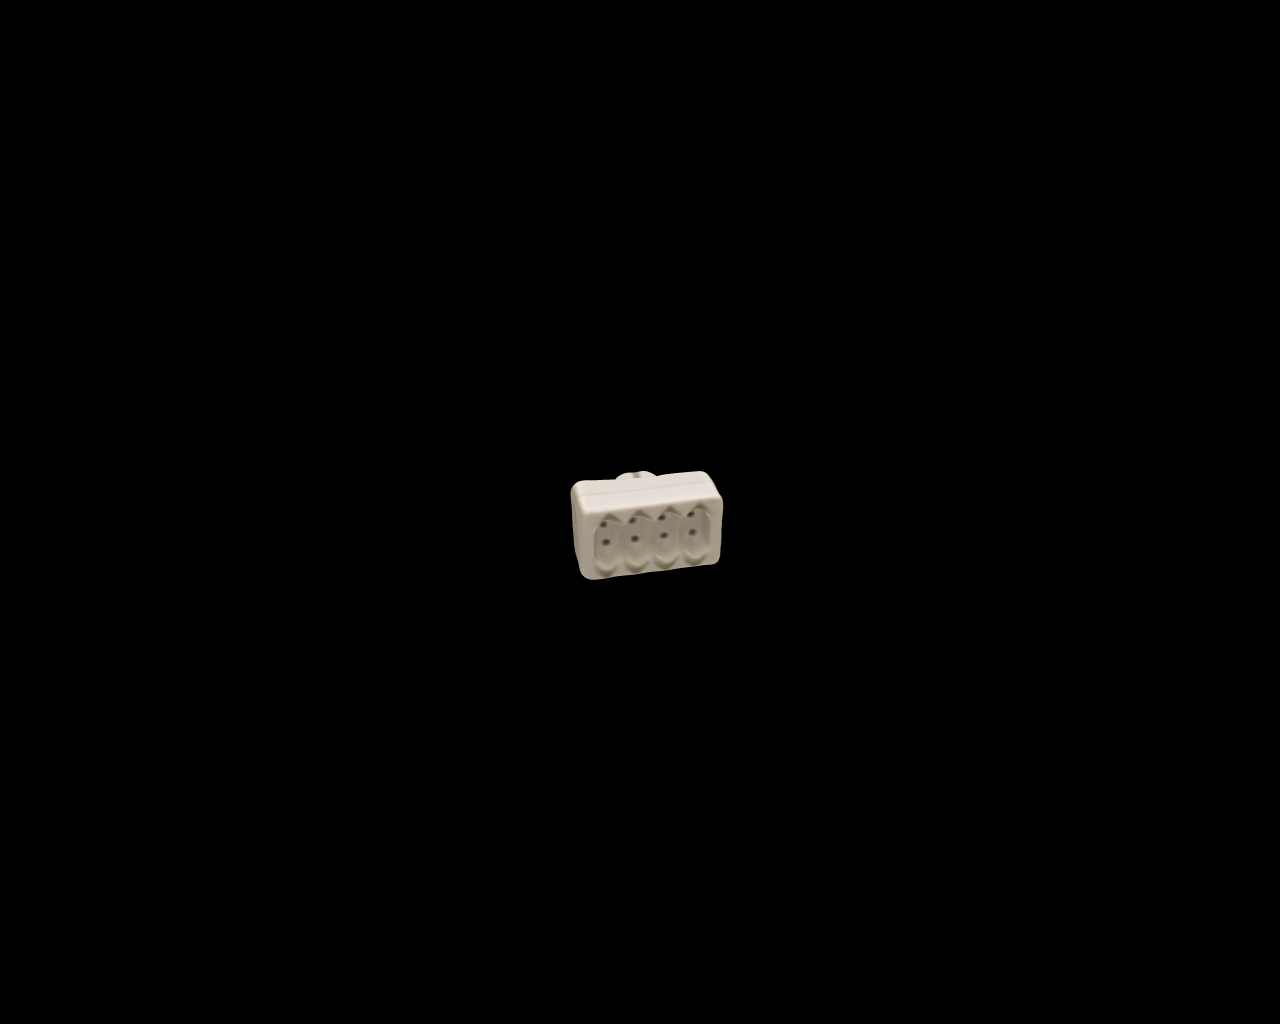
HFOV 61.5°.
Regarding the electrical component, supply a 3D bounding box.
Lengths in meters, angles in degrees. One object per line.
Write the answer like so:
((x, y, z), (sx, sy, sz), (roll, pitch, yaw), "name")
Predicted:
((0.001, -0.003, 0.650), (0.083, 0.047, 0.076), (-6, 32, -9), "electrical component")
